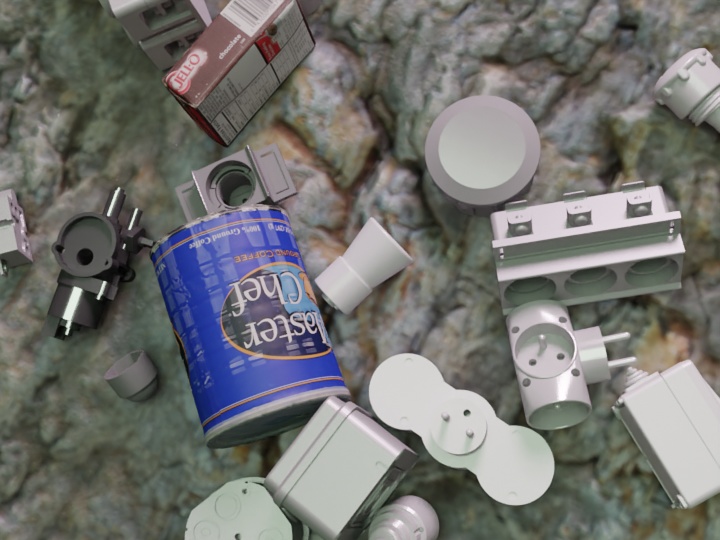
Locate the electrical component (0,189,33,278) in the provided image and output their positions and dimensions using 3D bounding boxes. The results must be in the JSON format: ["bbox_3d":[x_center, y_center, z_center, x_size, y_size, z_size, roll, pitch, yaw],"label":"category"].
[{"bbox_3d":[-0.286,-0.024,0.817,0.055,0.048,0.066,-15,76,-3],"label":"electrical component"}]

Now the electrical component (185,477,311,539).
[{"bbox_3d":[-0.077,0.182,0.737,0.080,0.051,0.080,-2,77,8],"label":"electrical component"}]

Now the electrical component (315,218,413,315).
[{"bbox_3d":[0.000,0.000,0.771,0.065,0.044,0.044,-43,75,3],"label":"electrical component"}]

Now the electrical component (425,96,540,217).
[{"bbox_3d":[0.088,-0.080,0.770,0.080,0.051,0.080,-2,77,8],"label":"electrical component"}]

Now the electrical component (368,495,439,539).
[{"bbox_3d":[0.025,0.175,0.712,0.040,0.078,0.040,0,90,20],"label":"electrical component"}]

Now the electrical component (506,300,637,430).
[{"bbox_3d":[0.143,0.059,0.719,0.079,0.044,0.077,-12,56,8],"label":"electrical component"}]

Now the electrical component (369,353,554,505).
[{"bbox_3d":[0.067,0.106,0.720,0.138,0.073,0.052,33,84,14],"label":"electrical component"}]

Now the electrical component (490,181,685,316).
[{"bbox_3d":[0.153,-0.015,0.739,0.121,0.078,0.063,-9,55,7],"label":"electrical component"}]

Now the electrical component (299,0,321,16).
[{"bbox_3d":[-0.049,-0.220,0.824,0.040,0.046,0.040,-2,77,8],"label":"electrical component"}]

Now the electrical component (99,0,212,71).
[{"bbox_3d":[-0.177,-0.258,0.821,0.060,0.105,0.186,-22,75,3],"label":"electrical component"}]

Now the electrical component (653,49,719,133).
[{"bbox_3d":[0.243,-0.122,0.761,0.048,0.048,0.062,-42,82,-2],"label":"electrical component"}]

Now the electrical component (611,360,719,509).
[{"bbox_3d":[0.211,0.101,0.706,0.061,0.061,0.096,-30,75,1],"label":"electrical component"}]

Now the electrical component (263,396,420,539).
[{"bbox_3d":[-0.010,0.132,0.705,0.057,0.113,0.078,37,85,15],"label":"electrical component"}]

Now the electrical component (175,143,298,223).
[{"bbox_3d":[-0.087,-0.054,0.784,0.081,0.064,0.042,-23,74,3],"label":"electrical component"}]
